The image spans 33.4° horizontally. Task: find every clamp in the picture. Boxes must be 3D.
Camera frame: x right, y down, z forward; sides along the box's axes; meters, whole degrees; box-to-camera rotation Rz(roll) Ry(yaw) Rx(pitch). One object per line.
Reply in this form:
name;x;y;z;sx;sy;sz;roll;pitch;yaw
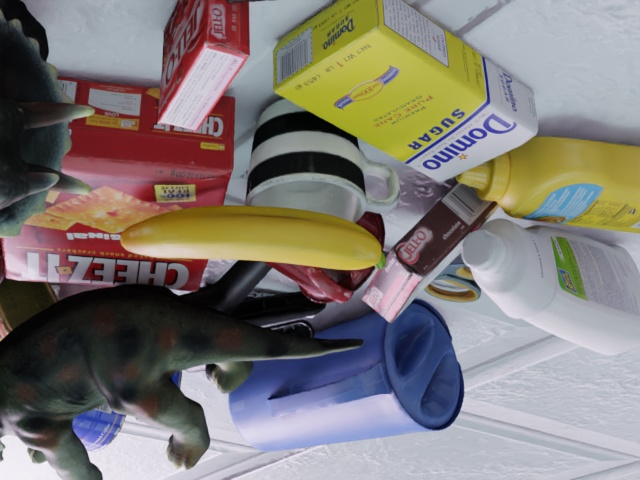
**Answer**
clamp;-0.083;0.108;1.081;0.120;0.039;0.172;-15;-172;-24
clamp;-0.089;0.070;0.977;0.210;0.036;0.164;-31;150;0

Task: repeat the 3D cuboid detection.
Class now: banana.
banana;-0.038;0.002;0.747;0.197;0.037;0.070;7;151;-13

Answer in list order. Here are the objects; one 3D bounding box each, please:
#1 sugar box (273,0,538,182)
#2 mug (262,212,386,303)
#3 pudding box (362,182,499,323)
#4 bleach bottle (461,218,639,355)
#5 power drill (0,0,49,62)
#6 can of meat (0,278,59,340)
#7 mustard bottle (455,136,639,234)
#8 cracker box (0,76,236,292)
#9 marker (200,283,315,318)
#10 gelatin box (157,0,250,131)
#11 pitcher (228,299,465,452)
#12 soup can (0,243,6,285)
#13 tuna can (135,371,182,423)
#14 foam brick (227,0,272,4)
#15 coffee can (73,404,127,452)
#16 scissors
sugar box;0.061;-0.100;0.721;0.094;0.048;0.176;-26;143;38
mug;-0.006;0.001;0.843;0.093;0.117;0.081;-38;134;20
pudding box;0.089;0.006;0.861;0.039;0.113;0.090;44;151;9
bleach bottle;0.191;0.028;0.878;0.068;0.102;0.250;-33;148;28
power drill;-0.157;-0.164;0.575;0.188;0.057;0.184;-14;150;22
can of meat;-0.267;0.062;0.959;0.057;0.102;0.084;-22;157;-24
mustard bottle;0.197;-0.043;0.820;0.191;0.058;0.096;5;161;-12
cracker box;-0.159;-0.034;0.810;0.164;0.072;0.214;5;152;-11
marker;-0.062;0.059;1.049;0.121;0.020;0.020;10;150;-21
gelatin box;-0.071;-0.120;0.646;0.030;0.073;0.089;11;150;-23
pitcher;0.014;0.153;1.114;0.243;0.145;0.149;-20;130;38
soup can;-0.294;0.021;0.860;0.068;0.068;0.102;0;-172;-2
tuna can;-0.177;0.157;1.160;0.033;0.086;0.086;11;150;-19
foam brick;-0.030;-0.173;0.570;0.053;0.051;0.078;-4;152;4
coffee can;-0.292;0.165;1.152;0.103;0.103;0.140;-25;145;38
scissors;0.096;0.016;0.977;0.096;0.016;0.201;-25;144;35
